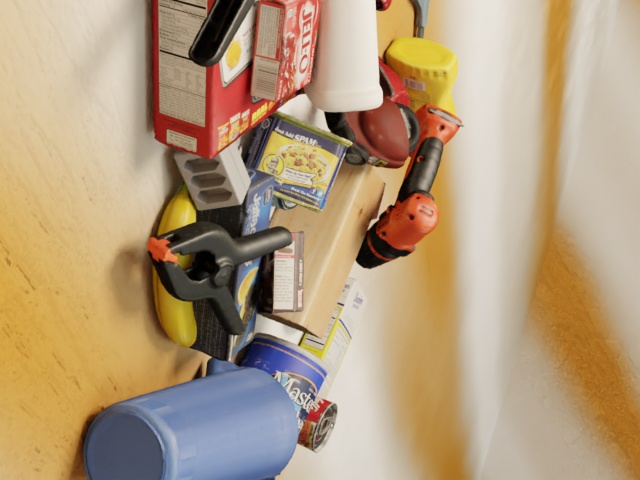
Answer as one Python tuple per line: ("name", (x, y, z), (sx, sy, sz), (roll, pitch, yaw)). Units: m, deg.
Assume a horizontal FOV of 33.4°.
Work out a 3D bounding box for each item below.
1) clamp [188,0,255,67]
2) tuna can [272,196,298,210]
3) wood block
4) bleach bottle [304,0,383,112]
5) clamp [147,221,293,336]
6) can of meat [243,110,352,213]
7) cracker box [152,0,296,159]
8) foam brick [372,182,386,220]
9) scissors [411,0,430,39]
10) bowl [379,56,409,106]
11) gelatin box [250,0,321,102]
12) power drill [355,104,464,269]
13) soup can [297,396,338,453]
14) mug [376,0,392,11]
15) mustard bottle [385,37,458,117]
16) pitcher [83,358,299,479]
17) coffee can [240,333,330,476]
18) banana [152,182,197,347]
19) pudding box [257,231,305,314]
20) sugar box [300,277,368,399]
("clamp", (-0.046, -0.231, 0.845), (0.209, 0.036, 0.165), (-36, 139, -58))
("tuna can", (-0.038, -0.077, 1.206), (0.086, 0.034, 0.086), (-51, 152, -42))
("wood block", (-0.008, 0.002, 1.274), (0.206, 0.090, 0.090), (-67, 158, -9))
("bleach bottle", (0.019, -0.251, 0.979), (0.102, 0.068, 0.251), (-120, -153, -64))
("clamp", (-0.102, 0.036, 1.020), (0.171, 0.039, 0.120), (9, 102, -49))
("can of meat", (-0.029, -0.084, 1.133), (0.084, 0.102, 0.057), (-69, -163, 2))
("cracker box", (-0.079, -0.203, 0.940), (0.164, 0.072, 0.214), (-45, 147, -50))
("foam brick", (0.046, -0.057, 1.411), (0.078, 0.051, 0.053), (-14, 121, -65))
("scissors", (0.133, -0.306, 1.463), (0.096, 0.016, 0.202), (-34, 138, -56))
("bowl", (0.073, -0.157, 1.387), (0.161, 0.055, 0.162), (-51, 153, -41))
("gelatin box", (-0.029, -0.174, 0.941), (0.073, 0.030, 0.089), (-41, 144, -56))
("power drill", (0.108, -0.062, 1.328), (0.185, 0.057, 0.187), (-37, -148, 61))
("soup can", (-0.037, 0.224, 1.377), (0.068, 0.102, 0.068), (-51, 152, -42))
("mug", (0.025, -0.270, 1.087), (0.093, 0.117, 0.081), (-54, 162, -7))
("mustard bottle", (0.141, -0.187, 1.472), (0.058, 0.096, 0.191), (-57, 155, -33))
("pitcher", (-0.127, 0.216, 1.096), (0.242, 0.149, 0.145), (2, 112, -65))
("coffee can", (-0.063, 0.197, 1.286), (0.140, 0.103, 0.102), (-63, 158, -18))
("banana", (-0.137, 0.035, 1.049), (0.069, 0.037, 0.198), (-38, 142, -53))
("pudding box", (-0.050, 0.034, 1.159), (0.114, 0.039, 0.090), (176, -85, -70))
("sugar box", (0.009, 0.143, 1.506), (0.093, 0.048, 0.176), (63, 46, -63))
